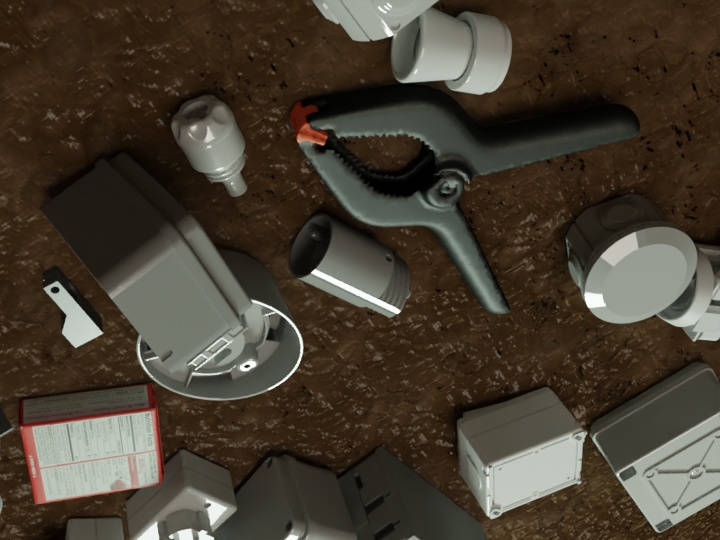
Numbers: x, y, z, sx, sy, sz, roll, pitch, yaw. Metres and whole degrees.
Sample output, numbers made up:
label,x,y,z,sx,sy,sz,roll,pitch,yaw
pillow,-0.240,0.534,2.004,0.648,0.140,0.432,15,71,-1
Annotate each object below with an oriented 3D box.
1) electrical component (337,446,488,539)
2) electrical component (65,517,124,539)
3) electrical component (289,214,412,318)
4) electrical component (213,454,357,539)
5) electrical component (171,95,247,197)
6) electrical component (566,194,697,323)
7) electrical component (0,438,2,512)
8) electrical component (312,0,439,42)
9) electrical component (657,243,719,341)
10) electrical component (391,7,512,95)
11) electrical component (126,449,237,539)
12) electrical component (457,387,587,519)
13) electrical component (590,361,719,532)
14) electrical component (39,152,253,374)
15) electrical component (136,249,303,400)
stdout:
label,x,y,z,sx,sy,sz,roll,pitch,yaw
electrical component,0.046,0.218,0.835,0.062,0.089,0.150,-38,129,12
electrical component,-0.209,0.217,0.768,0.077,0.065,0.047,3,125,-20
electrical component,0.000,0.000,0.681,0.081,0.043,0.043,26,115,-32
electrical component,-0.065,0.201,0.795,0.057,0.078,0.113,24,116,-35
electrical component,-0.081,-0.067,0.609,0.035,0.035,0.061,-24,133,1
electrical component,0.182,-0.008,0.730,0.080,0.051,0.080,-9,129,-11
electrical component,-0.258,0.141,0.699,0.048,0.055,0.066,12,122,-26
electrical component,0.005,-0.159,0.537,0.080,0.080,0.051,-35,135,10
electrical component,0.243,0.013,0.762,0.057,0.058,0.078,6,125,-25
electrical component,0.051,-0.123,0.601,0.055,0.045,0.045,5,125,-22
electrical component,-0.124,0.181,0.760,0.066,0.076,0.047,-44,127,17
electrical component,0.125,0.133,0.819,0.096,0.061,0.061,-18,130,-14
electrical component,0.258,0.144,0.869,0.109,0.056,0.108,-33,129,8
electrical component,-0.117,-0.007,0.589,0.057,0.113,0.078,-39,131,-11
electrical component,-0.090,0.037,0.667,0.099,0.064,0.099,-9,129,-11
